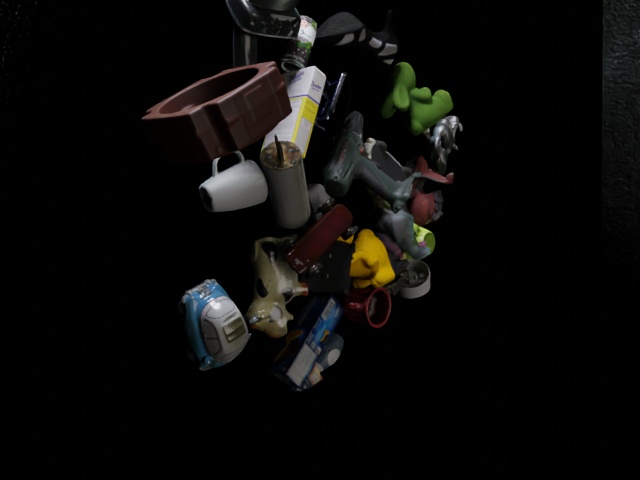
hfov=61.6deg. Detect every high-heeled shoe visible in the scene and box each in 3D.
[{"bbox_3d":[0.082,-0.432,1.217,0.249,0.086,0.145,-24,143,-24],"label":"high-heeled shoe"}]

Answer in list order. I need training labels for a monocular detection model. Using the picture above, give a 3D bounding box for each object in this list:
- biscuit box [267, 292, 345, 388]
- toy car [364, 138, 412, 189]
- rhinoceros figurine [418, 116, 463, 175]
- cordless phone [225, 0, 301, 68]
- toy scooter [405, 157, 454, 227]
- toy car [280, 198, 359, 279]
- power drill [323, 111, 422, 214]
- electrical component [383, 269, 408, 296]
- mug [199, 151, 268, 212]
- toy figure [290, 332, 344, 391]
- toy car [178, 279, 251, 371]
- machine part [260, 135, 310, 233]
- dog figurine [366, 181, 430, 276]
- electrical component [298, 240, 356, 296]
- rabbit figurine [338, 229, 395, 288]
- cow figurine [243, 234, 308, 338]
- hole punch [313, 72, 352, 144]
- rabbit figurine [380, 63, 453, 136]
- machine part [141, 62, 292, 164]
[{"bbox_3d":[-0.027,0.206,1.135,0.059,0.063,0.202,53,57,-34],"label":"biscuit box"},{"bbox_3d":[0.162,-0.170,1.309,0.201,0.056,0.073,36,64,-39],"label":"toy car"},{"bbox_3d":[0.336,-0.260,1.474,0.112,0.073,0.190,34,69,-41],"label":"rhinoceros figurine"},{"bbox_3d":[-0.104,-0.375,1.010,0.146,0.089,0.184,-15,115,-46],"label":"cordless phone"},{"bbox_3d":[0.283,-0.122,1.383,0.075,0.135,0.183,-11,103,-47],"label":"toy scooter"},{"bbox_3d":[-0.002,-0.003,1.032,0.089,0.053,0.202,50,50,-8],"label":"toy car"},{"bbox_3d":[0.117,-0.165,1.179,0.207,0.086,0.232,34,55,-8],"label":"power drill"},{"bbox_3d":[0.175,0.100,1.326,0.102,0.078,0.045,-39,122,-28],"label":"electrical component"},{"bbox_3d":[-0.161,-0.100,0.958,0.107,0.081,0.109,-28,117,-31],"label":"mug"},{"bbox_3d":[-0.006,0.267,1.167,0.064,0.058,0.154,49,59,-14],"label":"toy figure"},{"bbox_3d":[-0.175,0.153,0.946,0.109,0.103,0.161,-28,115,-43],"label":"toy car"},{"bbox_3d":[-0.063,-0.101,1.016,0.079,0.079,0.243,-55,155,-28],"label":"machine part"},{"bbox_3d":[0.153,-0.036,1.276,0.219,0.191,0.108,55,15,-4],"label":"dog figurine"},{"bbox_3d":[0.002,0.052,1.109,0.058,0.134,0.115,52,44,-83],"label":"electrical component"},{"bbox_3d":[0.062,0.048,1.185,0.173,0.122,0.162,-19,106,-25],"label":"rabbit figurine"},{"bbox_3d":[-0.093,0.092,1.033,0.127,0.085,0.194,-7,90,-28],"label":"cow figurine"},{"bbox_3d":[0.010,-0.287,1.132,0.115,0.092,0.142,60,44,-69],"label":"hole punch"},{"bbox_3d":[0.217,-0.350,1.337,0.159,0.121,0.170,-41,103,-29],"label":"rabbit figurine"},{"bbox_3d":[-0.161,-0.202,0.859,0.201,0.202,0.087,-45,128,-35],"label":"machine part"}]
